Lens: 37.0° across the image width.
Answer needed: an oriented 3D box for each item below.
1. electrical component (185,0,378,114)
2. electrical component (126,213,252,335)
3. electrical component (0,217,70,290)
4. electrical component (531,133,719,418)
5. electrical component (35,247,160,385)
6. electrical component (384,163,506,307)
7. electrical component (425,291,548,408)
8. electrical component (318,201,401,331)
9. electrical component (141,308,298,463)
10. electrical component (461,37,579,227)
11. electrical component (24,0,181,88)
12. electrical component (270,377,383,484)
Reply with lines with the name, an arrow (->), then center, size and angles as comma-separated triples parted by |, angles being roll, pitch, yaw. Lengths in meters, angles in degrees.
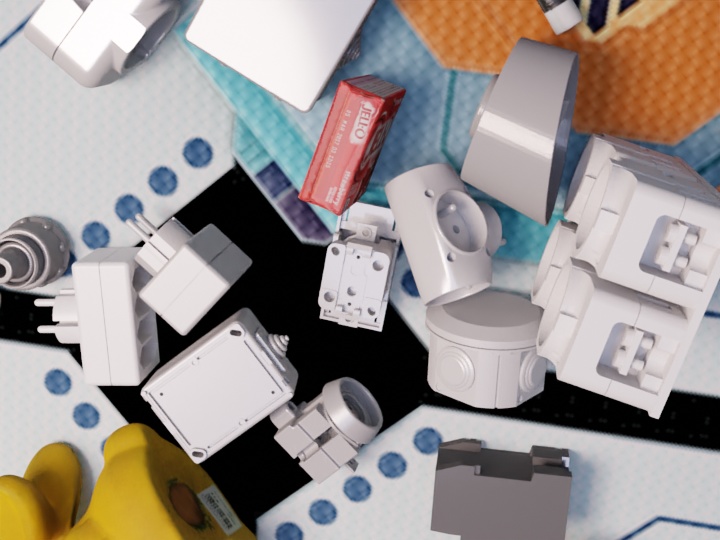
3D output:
electrical component -> -0.044, -0.156, 0.651 | 0.100, 0.048, 0.099 | 32, 106, -1
electrical component -> -0.118, -0.008, 0.690 | 0.077, 0.065, 0.047 | 43, 105, -4
electrical component -> -0.223, -0.007, 0.705 | 0.048, 0.062, 0.048 | 2, 104, 7
electrical component -> 0.143, -0.009, 0.593 | 0.060, 0.186, 0.105 | 19, 106, 2
electrical component -> -0.180, 0.030, 0.717 | 0.076, 0.047, 0.083 | -1, 104, 7
electrical component -> 0.061, -0.023, 0.661 | 0.044, 0.079, 0.077 | -30, 74, 47
electrical component -> 0.080, 0.047, 0.672 | 0.080, 0.080, 0.051 | 4, 110, 6
electrical component -> 0.000, 0.000, 0.678 | 0.042, 0.064, 0.081 | 11, 105, 4
electrical component -> -0.085, 0.070, 0.711 | 0.096, 0.061, 0.061 | -36, 97, 6
electrical component -> 0.100, -0.083, 0.628 | 0.064, 0.099, 0.099 | 24, 106, 8
electrical component -> -0.151, -0.161, 0.661 | 0.059, 0.053, 0.095 | 41, 105, -4
electrical component -> -0.018, 0.104, 0.716 | 0.055, 0.048, 0.066 | -40, 96, 22
